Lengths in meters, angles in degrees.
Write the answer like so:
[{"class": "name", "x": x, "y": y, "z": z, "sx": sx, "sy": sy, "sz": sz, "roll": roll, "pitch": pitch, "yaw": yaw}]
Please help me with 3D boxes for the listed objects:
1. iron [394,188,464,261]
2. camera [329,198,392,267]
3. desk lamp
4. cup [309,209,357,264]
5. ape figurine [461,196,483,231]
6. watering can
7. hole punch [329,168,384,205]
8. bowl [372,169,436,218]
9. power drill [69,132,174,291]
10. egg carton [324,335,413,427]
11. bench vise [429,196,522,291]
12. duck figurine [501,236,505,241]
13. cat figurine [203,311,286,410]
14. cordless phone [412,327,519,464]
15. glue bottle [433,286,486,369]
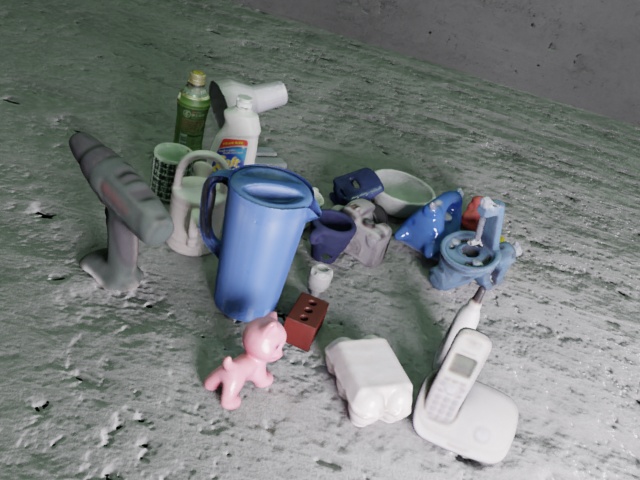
[{"class": "iron", "x": 0.276, "y": -0.056, "z": 1.297, "sx": 0.118, "sy": 0.141, "sz": 0.259, "roll": 31, "pitch": 35, "yaw": 21}, {"class": "camera", "x": 0.100, "y": -0.033, "z": 1.213, "sx": 0.142, "sy": 0.101, "sz": 0.137, "roll": 35, "pitch": 36, "yaw": 25}, {"class": "desk lamp", "x": -0.165, "y": -0.275, "z": 1.347, "sx": 0.204, "sy": 0.213, "sz": 0.117, "roll": -7, "pitch": 40, "yaw": -34}, {"class": "cup", "x": 0.010, "y": 0.004, "z": 1.119, "sx": 0.091, "sy": 0.095, "sz": 0.118, "roll": 32, "pitch": 35, "yaw": 22}, {"class": "ape figurine", "x": 0.382, "y": -0.069, "z": 1.415, "sx": 0.078, "sy": 0.092, "sz": 0.076, "roll": -8, "pitch": 40, "yaw": -35}, {"class": "watering can", "x": -0.222, "y": -0.080, "z": 1.040, "sx": 0.101, "sy": 0.194, "sz": 0.172, "roll": -5, "pitch": 38, "yaw": -31}, {"class": "hole punch", "x": 0.085, "y": -0.115, "z": 1.340, "sx": 0.101, "sy": 0.091, "sz": 0.108, "roll": 0, "pitch": 36, "yaw": -26}, {"class": "bowl", "x": 0.189, "y": -0.102, "z": 1.387, "sx": 0.167, "sy": 0.075, "sz": 0.167, "roll": 13, "pitch": 32, "yaw": -8}, {"class": "power drill", "x": -0.326, "y": -0.033, "z": 0.905, "sx": 0.229, "sy": 0.208, "sz": 0.076, "roll": 33, "pitch": 35, "yaw": 24}, {"class": "egg carton", "x": 0.073, "y": 0.208, "z": 0.863, "sx": 0.107, "sy": 0.069, "sz": 0.150, "roll": 0, "pitch": 36, "yaw": -26}, {"class": "bench vise", "x": 0.331, "y": 0.000, "z": 1.165, "sx": 0.208, "sy": 0.220, "sz": 0.121, "roll": -18, "pitch": 46, "yaw": -43}, {"class": "duck figurine", "x": 0.370, "y": 0.011, "z": 1.293, "sx": 0.105, "sy": 0.086, "sz": 0.077, "roll": 1, "pitch": 36, "yaw": -24}, {"class": "cat figurine", "x": -0.096, "y": 0.158, "z": 0.811, "sx": 0.067, "sy": 0.118, "sz": 0.128, "roll": 33, "pitch": 35, "yaw": 24}, {"class": "cordless phone", "x": 0.222, "y": 0.218, "z": 0.813, "sx": 0.147, "sy": 0.185, "sz": 0.094, "roll": 19, "pitch": 32, "yaw": 3}, {"class": "glue bottle", "x": 0.235, "y": 0.143, "z": 0.944, "sx": 0.037, "sy": 0.173, "sz": 0.078, "roll": 22, "pitch": 32, "yaw": 7}]
